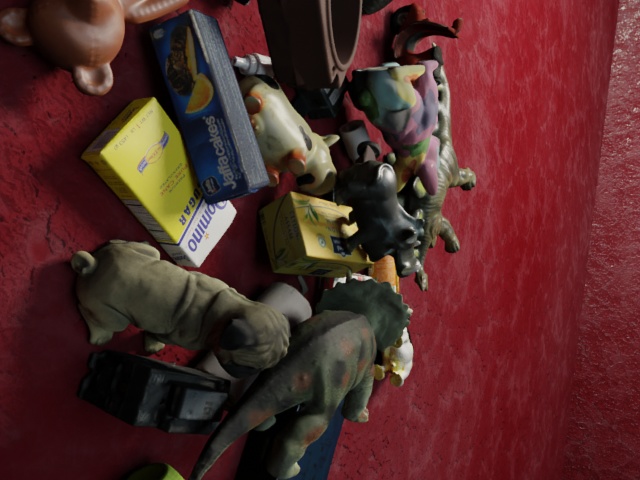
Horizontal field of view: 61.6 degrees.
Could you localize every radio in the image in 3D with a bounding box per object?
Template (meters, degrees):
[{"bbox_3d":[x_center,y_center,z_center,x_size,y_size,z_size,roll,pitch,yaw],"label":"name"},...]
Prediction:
[{"bbox_3d":[-0.043,0.315,0.784,0.131,0.073,0.229,36,67,-48],"label":"radio"}]

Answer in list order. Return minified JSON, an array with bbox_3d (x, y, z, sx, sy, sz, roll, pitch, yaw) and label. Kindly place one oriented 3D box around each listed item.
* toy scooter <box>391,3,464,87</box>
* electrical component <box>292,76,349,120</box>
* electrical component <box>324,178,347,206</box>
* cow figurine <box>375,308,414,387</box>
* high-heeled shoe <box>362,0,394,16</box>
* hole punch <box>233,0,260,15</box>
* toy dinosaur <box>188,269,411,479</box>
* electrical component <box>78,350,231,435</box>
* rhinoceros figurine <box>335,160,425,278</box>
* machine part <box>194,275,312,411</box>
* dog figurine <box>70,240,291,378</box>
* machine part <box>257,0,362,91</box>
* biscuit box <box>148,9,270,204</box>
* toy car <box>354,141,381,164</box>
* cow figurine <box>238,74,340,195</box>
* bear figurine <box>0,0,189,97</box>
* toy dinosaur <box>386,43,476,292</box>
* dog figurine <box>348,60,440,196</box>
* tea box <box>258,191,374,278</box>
[{"bbox_3d":[0.187,-0.335,0.960,0.075,0.135,0.183,4,92,-54],"label":"toy scooter"},{"bbox_3d":[-0.004,-0.217,0.799,0.119,0.048,0.074,-58,134,-33],"label":"electrical component"},{"bbox_3d":[0.025,-0.069,0.871,0.094,0.021,0.063,-11,102,-52],"label":"electrical component"},{"bbox_3d":[0.142,0.178,1.007,0.098,0.068,0.167,-22,114,-54],"label":"cow figurine"},{"bbox_3d":[0.058,-0.448,0.861,0.145,0.086,0.249,53,27,-2],"label":"high-heeled shoe"},{"bbox_3d":[-0.101,-0.357,0.645,0.115,0.092,0.142,40,57,-75],"label":"hole punch"},{"bbox_3d":[0.003,0.140,0.631,0.404,0.131,0.192,-10,119,-69],"label":"toy dinosaur"},{"bbox_3d":[-0.164,0.160,0.563,0.114,0.134,0.058,27,73,-52],"label":"electrical component"},{"bbox_3d":[0.089,-0.028,0.755,0.073,0.112,0.190,-79,151,-52],"label":"rhinoceros figurine"},{"bbox_3d":[-0.085,0.136,0.706,0.243,0.079,0.079,-49,129,-39],"label":"machine part"},{"bbox_3d":[-0.139,0.064,0.539,0.172,0.191,0.121,26,73,-49],"label":"dog figurine"},{"bbox_3d":[-0.004,-0.314,0.693,0.201,0.087,0.201,80,22,-51],"label":"machine part"},{"bbox_3d":[-0.121,-0.144,0.601,0.063,0.059,0.202,-36,109,-70],"label":"biscuit box"},{"bbox_3d":[0.078,-0.076,0.879,0.202,0.053,0.089,66,35,-58],"label":"toy car"},{"bbox_3d":[-0.045,-0.135,0.719,0.194,0.085,0.127,49,37,-30],"label":"cow figurine"},{"bbox_3d":[-0.194,-0.243,0.496,0.120,0.132,0.196,37,58,-18],"label":"bear figurine"},{"bbox_3d":[0.217,-0.135,1.044,0.198,0.105,0.471,19,76,-49],"label":"toy dinosaur"},{"bbox_3d":[0.132,-0.170,0.860,0.191,0.109,0.219,-32,119,-48],"label":"dog figurine"},{"bbox_3d":[-0.002,-0.002,0.781,0.169,0.068,0.098,8,60,-54],"label":"tea box"}]
